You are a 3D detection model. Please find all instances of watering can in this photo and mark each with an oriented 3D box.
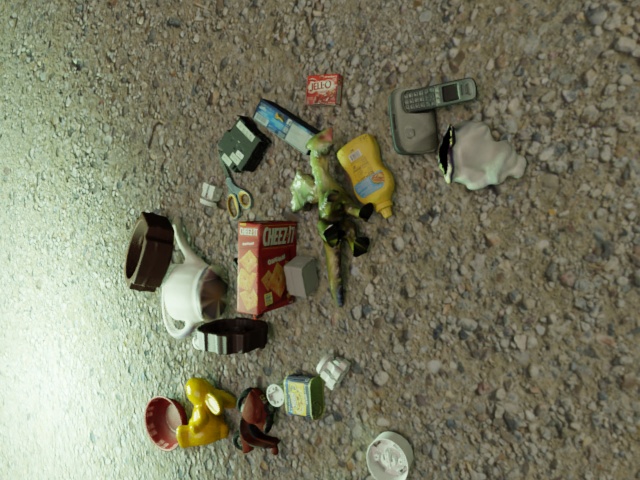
[{"bbox_3d":[-0.360,0.102,1.440,0.224,0.103,0.350,-2,81,34],"label":"watering can"}]

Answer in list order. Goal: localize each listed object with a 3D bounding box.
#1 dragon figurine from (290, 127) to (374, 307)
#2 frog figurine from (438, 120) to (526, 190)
[{"bbox_3d":[0.004,-0.061,1.220,0.247,0.123,0.402,43,134,48],"label":"dragon figurine"},{"bbox_3d":[0.324,-0.170,1.032,0.159,0.122,0.138,2,83,-4],"label":"frog figurine"}]
